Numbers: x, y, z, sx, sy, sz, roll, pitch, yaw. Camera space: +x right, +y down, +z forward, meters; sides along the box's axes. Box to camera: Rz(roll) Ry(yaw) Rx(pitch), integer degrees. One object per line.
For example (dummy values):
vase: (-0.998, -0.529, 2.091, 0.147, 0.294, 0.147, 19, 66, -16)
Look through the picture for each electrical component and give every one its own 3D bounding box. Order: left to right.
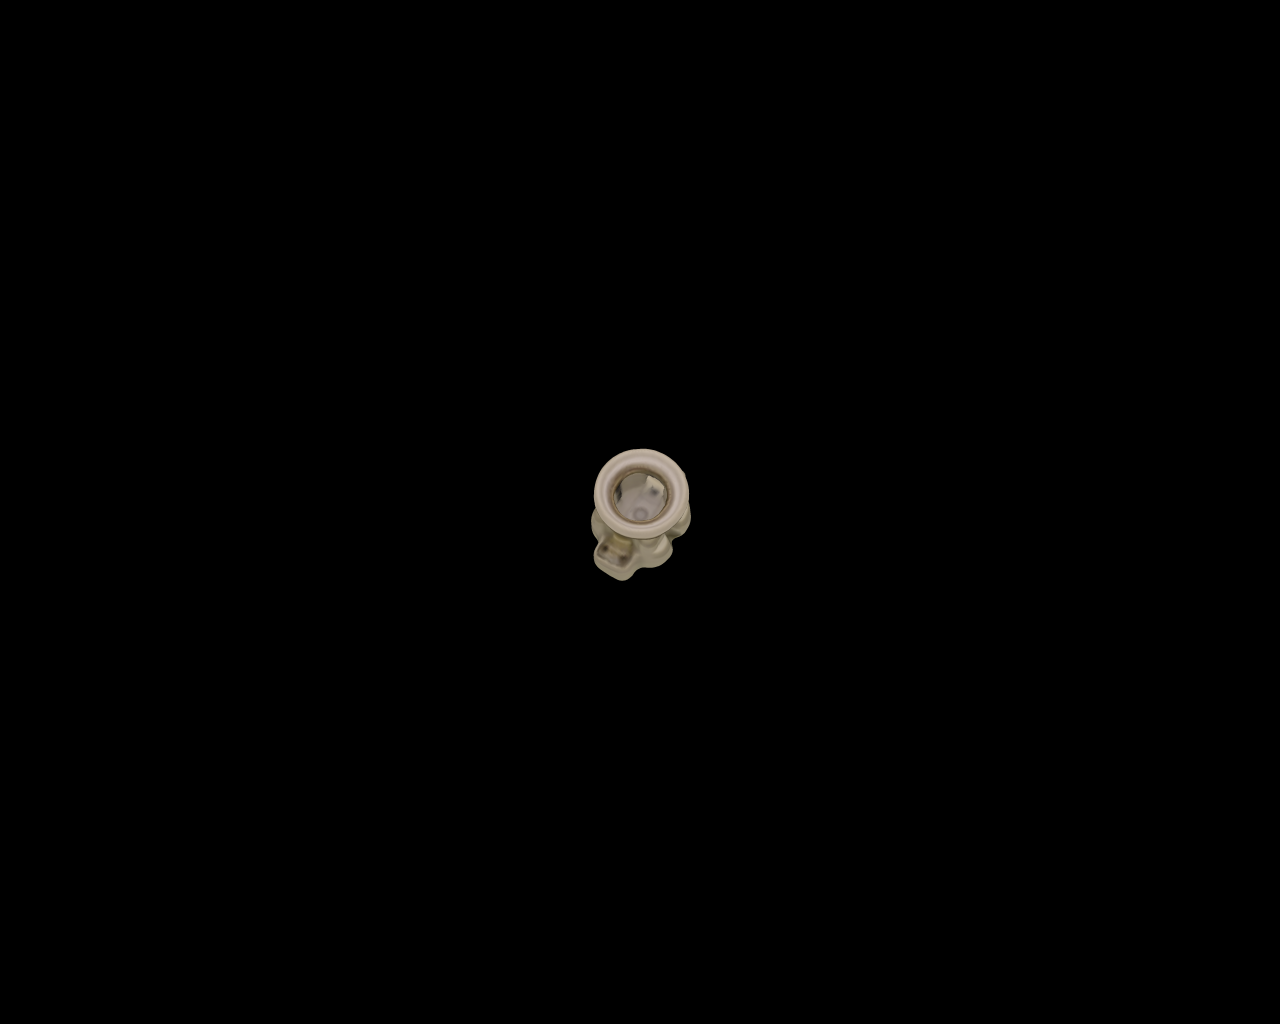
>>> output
electrical component: (0.001, -0.003, 0.650, 0.058, 0.078, 0.057, 30, -19, 12)
